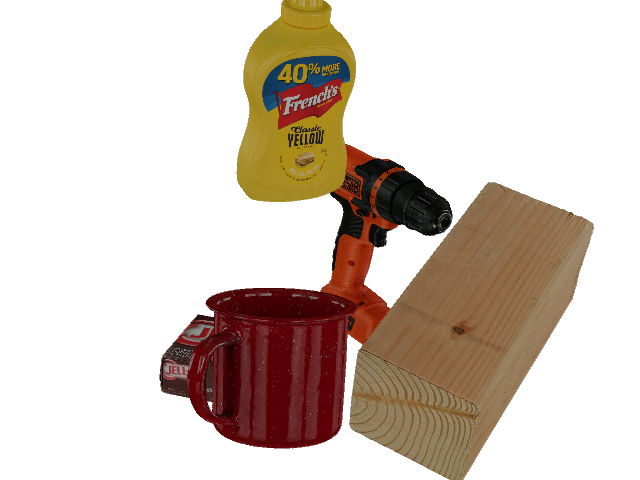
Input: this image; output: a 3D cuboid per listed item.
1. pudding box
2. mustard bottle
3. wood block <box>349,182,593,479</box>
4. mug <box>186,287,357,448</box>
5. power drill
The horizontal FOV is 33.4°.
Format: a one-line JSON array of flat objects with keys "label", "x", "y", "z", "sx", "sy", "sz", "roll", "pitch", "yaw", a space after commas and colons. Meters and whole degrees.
[{"label": "pudding box", "x": -0.065, "y": 0.100, "z": 0.880, "sx": 0.113, "sy": 0.039, "sz": 0.090, "roll": 10, "pitch": 21, "yaw": 10}, {"label": "mustard bottle", "x": -0.018, "y": -0.128, "z": 0.904, "sx": 0.096, "sy": 0.192, "sz": 0.058, "roll": -8, "pitch": 34, "yaw": -21}, {"label": "wood block", "x": 0.113, "y": 0.059, "z": 0.778, "sx": 0.091, "sy": 0.090, "sz": 0.205, "roll": 24, "pitch": 47, "yaw": 21}, {"label": "mug", "x": -0.033, "y": 0.079, "z": 0.652, "sx": 0.093, "sy": 0.081, "sz": 0.117, "roll": 10, "pitch": 11, "yaw": 40}, {"label": "power drill", "x": 0.059, "y": 0.010, "z": 1.086, "sx": 0.057, "sy": 0.188, "sz": 0.185, "roll": -9, "pitch": 27, "yaw": -32}]
